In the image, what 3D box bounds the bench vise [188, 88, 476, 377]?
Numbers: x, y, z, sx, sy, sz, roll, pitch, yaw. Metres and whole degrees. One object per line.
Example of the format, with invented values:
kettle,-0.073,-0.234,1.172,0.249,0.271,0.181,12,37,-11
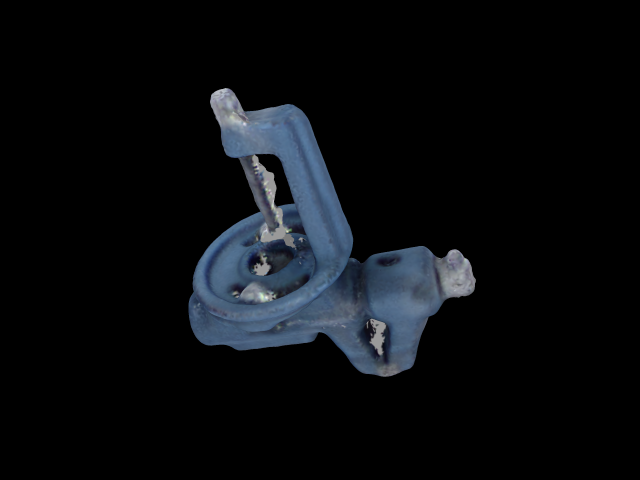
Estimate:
bench vise,0.001,-0.006,0.409,0.207,0.220,0.121,-8,40,-9
